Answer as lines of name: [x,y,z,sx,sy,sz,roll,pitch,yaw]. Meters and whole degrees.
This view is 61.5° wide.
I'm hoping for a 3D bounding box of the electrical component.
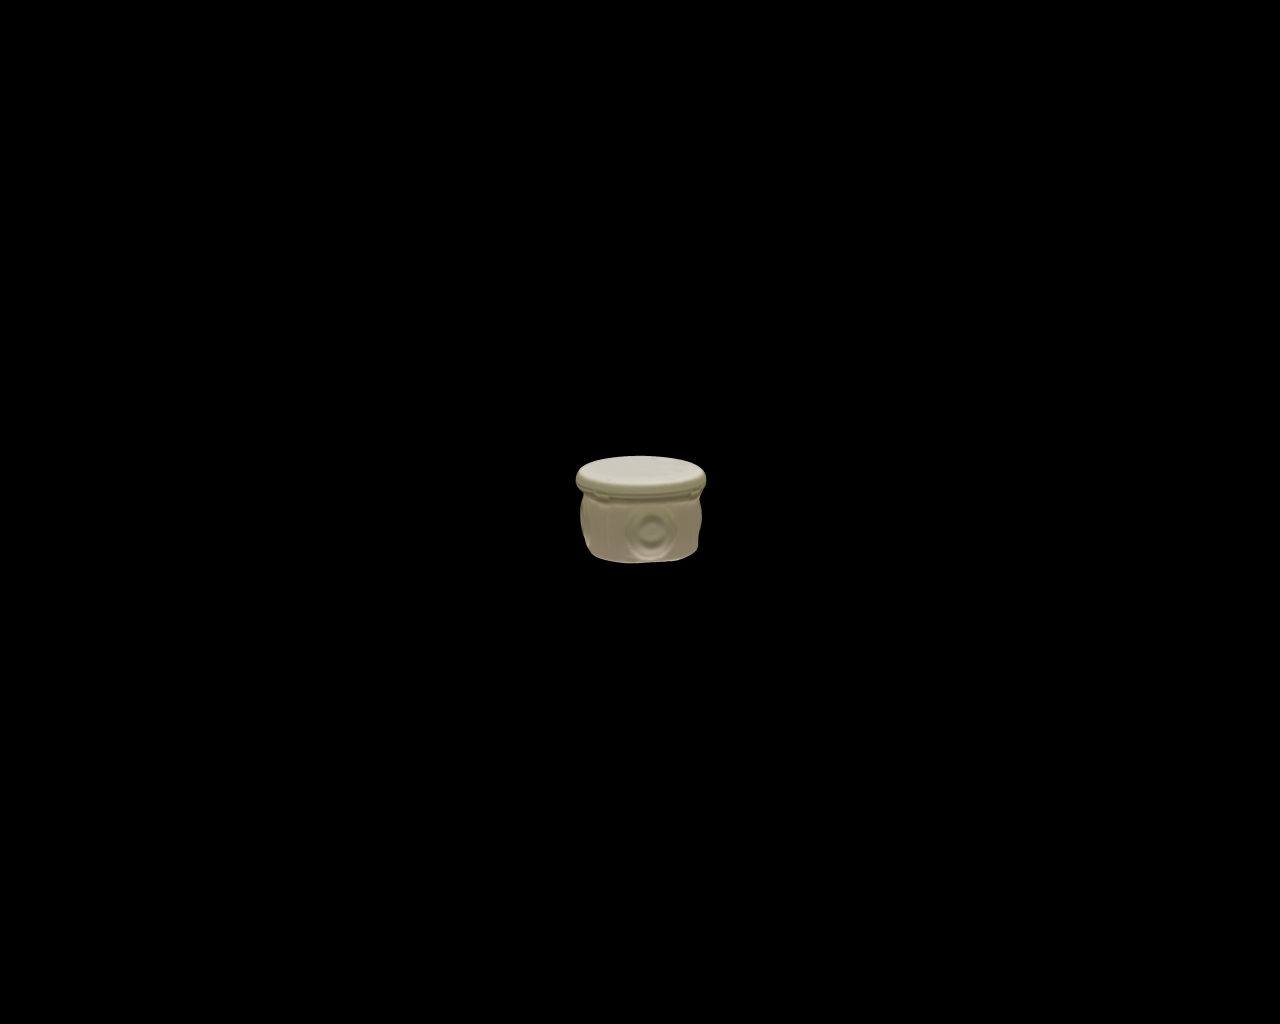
electrical component: [0.001,-0.003,0.650,0.080,0.051,0.080,0,15,0]
